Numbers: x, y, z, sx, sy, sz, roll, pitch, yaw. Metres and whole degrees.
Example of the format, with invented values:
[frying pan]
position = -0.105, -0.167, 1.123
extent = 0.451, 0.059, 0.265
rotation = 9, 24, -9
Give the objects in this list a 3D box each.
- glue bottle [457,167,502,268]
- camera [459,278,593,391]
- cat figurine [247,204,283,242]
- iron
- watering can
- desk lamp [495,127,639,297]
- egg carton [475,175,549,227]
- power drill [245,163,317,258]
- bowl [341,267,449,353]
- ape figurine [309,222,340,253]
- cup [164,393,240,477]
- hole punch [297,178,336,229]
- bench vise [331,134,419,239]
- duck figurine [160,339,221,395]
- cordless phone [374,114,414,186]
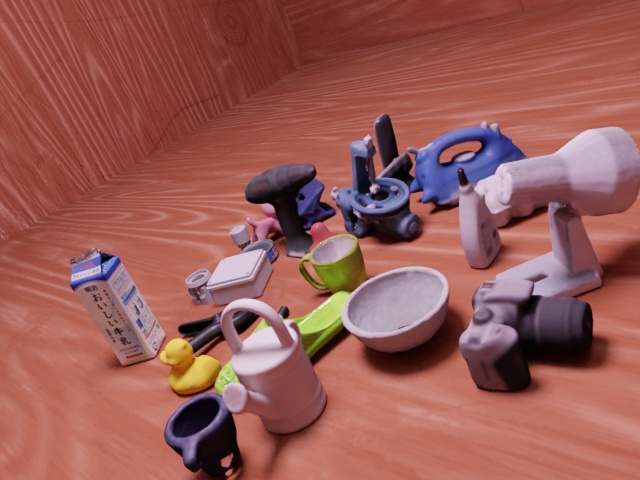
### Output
[glue bottle]
position = 0.254, -0.042, 0.944
extent = 0.037, 0.173, 0.078
rotation = 2, 35, 43
[camera]
position = 0.262, 0.108, 0.722
extent = 0.136, 0.101, 0.143
rotation = -3, 32, 37
[cat figurine]
position = -0.121, -0.060, 1.370
extent = 0.128, 0.118, 0.067
rotation = -37, 28, -27
[iron]
position = 0.308, -0.175, 1.203
extent = 0.258, 0.142, 0.118
rotation = -24, 25, -2
[watering can]
position = -0.071, 0.166, 0.779
extent = 0.101, 0.194, 0.172
rotation = -19, 25, 8
[desk lamp]
position = 0.339, -0.033, 0.803
extent = 0.203, 0.214, 0.117
rotation = -23, 25, 1
[egg carton]
position = 0.363, -0.087, 1.065
extent = 0.150, 0.069, 0.107
rotation = -24, 25, -1
[power drill]
position = -0.059, -0.067, 1.221
extent = 0.228, 0.209, 0.076
rotation = 4, 36, 45
[bowl]
position = 0.121, 0.115, 0.860
extent = 0.167, 0.075, 0.167
rotation = -19, 25, 9
[ape figurine]
position = 0.011, 0.004, 1.158
extent = 0.078, 0.092, 0.076
rotation = -21, 25, 4
[cup]
position = -0.145, 0.272, 0.749
extent = 0.091, 0.095, 0.117
rotation = -21, 25, 6
[hole punch]
position = -0.030, -0.090, 1.384
extent = 0.101, 0.091, 0.108
rotation = -29, 25, -12
[bench vise]
position = 0.083, -0.101, 1.153
extent = 0.206, 0.220, 0.122
rotation = -4, 31, 35
[duck figurine]
position = -0.223, 0.205, 0.963
extent = 0.104, 0.086, 0.077
rotation = -9, 28, 28
[cordless phone]
position = 0.140, -0.181, 1.307
extent = 0.093, 0.185, 0.148
rotation = -1, 33, 40
